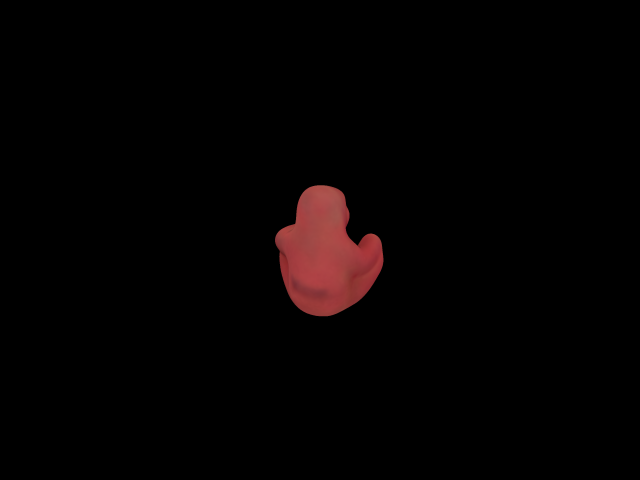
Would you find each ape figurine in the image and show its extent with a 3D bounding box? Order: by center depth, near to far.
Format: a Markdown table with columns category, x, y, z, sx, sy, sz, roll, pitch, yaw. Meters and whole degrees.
| category | x | y | z | sx | sy | sz | roll | pitch | yaw |
| --- | --- | --- | --- | --- | --- | --- | --- | --- | --- |
| ape figurine | 0.004 | 0.001 | 0.400 | 0.077 | 0.092 | 0.076 | 19 | 46 | 19 |
